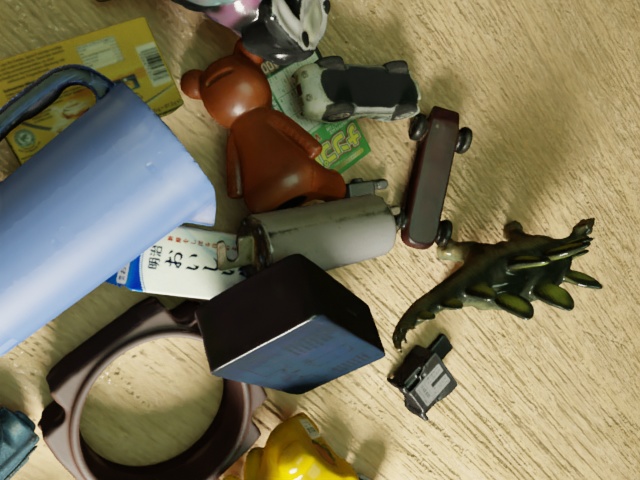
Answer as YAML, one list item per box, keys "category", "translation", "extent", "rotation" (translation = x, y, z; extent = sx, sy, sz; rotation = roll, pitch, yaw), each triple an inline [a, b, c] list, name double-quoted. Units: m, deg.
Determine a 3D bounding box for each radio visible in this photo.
- category: "radio"
  translation: [-0.023, 0.103, 0.585]
  extent: [0.131, 0.073, 0.229]
  rotation: [-27, 151, 12]

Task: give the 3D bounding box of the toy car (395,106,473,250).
- category: "toy car"
  translation: [0.155, -0.086, 0.762]
  extent: [0.089, 0.053, 0.202]
  rotation: [12, 87, -10]

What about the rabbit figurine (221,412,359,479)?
- category: "rabbit figurine"
  translation: [-0.057, 0.298, 0.608]
  extent: [0.173, 0.162, 0.122]
  rotation: [-43, 76, 5]

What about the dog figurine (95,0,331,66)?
- category: "dog figurine"
  translation: [-0.119, -0.260, 0.539]
  extent: [0.191, 0.219, 0.108]
  rotation: [51, 53, -56]

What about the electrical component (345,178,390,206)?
- category: "electrical component"
  translation: [0.054, -0.052, 0.728]
  extent: [0.094, 0.021, 0.063]
  rotation: [-12, 98, -26]

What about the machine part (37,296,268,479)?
- category: "machine part"
  translation: [-0.175, 0.180, 0.586]
  extent: [0.201, 0.087, 0.201]
  rotation: [-38, 108, -20]

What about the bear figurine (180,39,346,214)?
- category: "bear figurine"
  translation: [-0.069, -0.119, 0.623]
  extent: [0.120, 0.132, 0.196]
  rotation: [-30, 75, 11]

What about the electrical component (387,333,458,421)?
- category: "electrical component"
  translation: [0.163, 0.193, 0.787]
  extent: [0.119, 0.048, 0.074]
  rotation: [-39, 110, -19]

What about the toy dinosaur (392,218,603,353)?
- category: "toy dinosaur"
  translation: [0.250, 0.047, 0.740]
  extent: [0.471, 0.199, 0.105]
  rotation: [-22, 100, -27]

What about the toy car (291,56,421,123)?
- category: "toy car"
  translation: [0.055, -0.190, 0.691]
  extent: [0.202, 0.056, 0.073]
  rotation: [-11, 87, -38]

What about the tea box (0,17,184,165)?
- category: "tea box"
  translation: [-0.239, -0.146, 0.542]
  extent: [0.170, 0.068, 0.098]
  rotation: [-27, 105, -23]

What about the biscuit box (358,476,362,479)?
- category: "biscuit box"
  translation: [-0.035, 0.366, 0.683]
  extent: [0.202, 0.063, 0.059]
  rotation: [-47, 112, -18]

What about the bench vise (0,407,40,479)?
- category: "bench vise"
  translation: [-0.363, 0.209, 0.445]
  extent: [0.224, 0.129, 0.240]
  rotation: [-38, 143, -28]

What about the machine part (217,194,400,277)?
- category: "machine part"
  translation: [-0.001, -0.002, 0.592]
  extent: [0.243, 0.079, 0.079]
  rotation: [-14, 100, -34]
